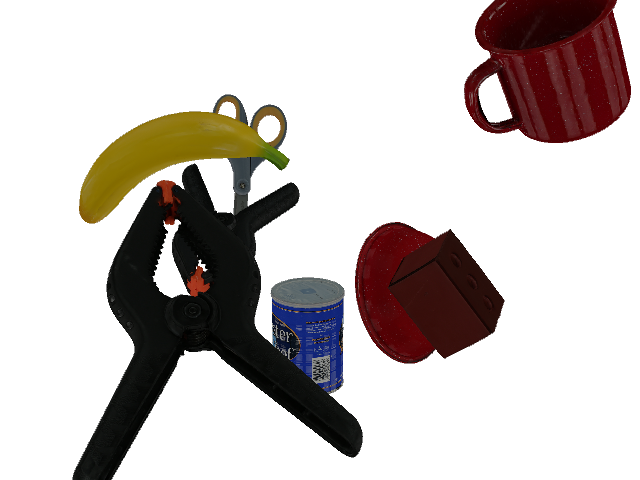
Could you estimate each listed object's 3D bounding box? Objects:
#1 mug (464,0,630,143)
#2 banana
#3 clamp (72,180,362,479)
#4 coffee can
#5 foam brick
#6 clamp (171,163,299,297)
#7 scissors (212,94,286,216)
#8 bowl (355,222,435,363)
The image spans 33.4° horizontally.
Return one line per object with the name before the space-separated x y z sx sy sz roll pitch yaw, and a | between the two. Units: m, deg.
mug | 0.149 -0.113 0.712 0.117 0.081 0.093 -33 36 -7
banana | -0.124 -0.060 0.826 0.198 0.069 0.037 -12 23 29
clamp | -0.066 0.054 0.646 0.164 0.210 0.036 -2 -33 -10
coffee can | -0.018 0.135 1.500 0.103 0.140 0.103 0 18 0
foam brick | 0.100 0.043 0.847 0.051 0.078 0.053 -32 12 30
clamp | -0.104 -0.015 1.032 0.120 0.039 0.171 13 41 17
scissors | -0.073 -0.072 1.220 0.096 0.202 0.016 -12 -7 -14
bowl | 0.112 0.055 1.189 0.055 0.162 0.161 -13 -9 43
